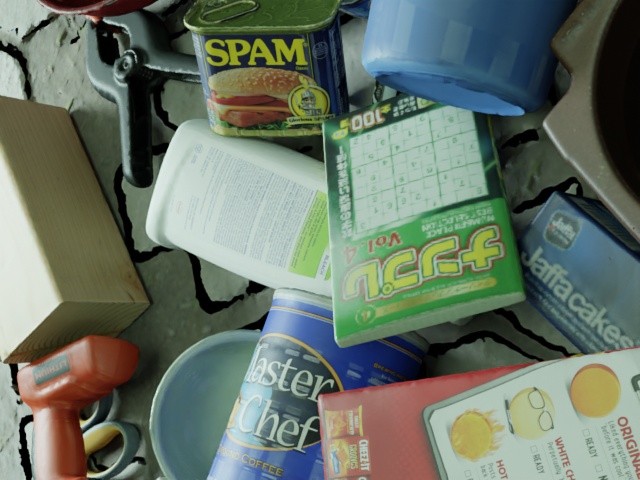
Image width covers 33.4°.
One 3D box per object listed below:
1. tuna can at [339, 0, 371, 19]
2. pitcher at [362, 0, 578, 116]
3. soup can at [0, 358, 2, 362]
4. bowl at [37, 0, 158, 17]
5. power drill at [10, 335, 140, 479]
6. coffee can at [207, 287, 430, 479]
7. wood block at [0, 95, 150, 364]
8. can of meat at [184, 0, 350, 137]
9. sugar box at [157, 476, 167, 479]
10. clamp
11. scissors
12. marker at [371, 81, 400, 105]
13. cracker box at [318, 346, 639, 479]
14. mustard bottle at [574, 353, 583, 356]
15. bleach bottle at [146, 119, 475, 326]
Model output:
[{"bbox_3d":[0.029,-0.197,0.726,0.086,0.033,0.086,-5,82,37],"label":"tuna can"},{"bbox_3d":[0.099,-0.200,0.611,0.145,0.149,0.243,15,92,23],"label":"pitcher"},{"bbox_3d":[-0.283,0.069,0.898,0.069,0.102,0.068,-6,80,38],"label":"soup can"},{"bbox_3d":[-0.153,-0.234,0.842,0.162,0.055,0.162,-13,63,25],"label":"bowl"},{"bbox_3d":[-0.169,0.169,0.784,0.185,0.057,0.187,-24,58,33],"label":"power drill"},{"bbox_3d":[-0.003,0.112,0.654,0.103,0.102,0.140,11,76,38],"label":"coffee can"},{"bbox_3d":[-0.233,-0.010,0.874,0.090,0.090,0.206,-41,63,28],"label":"wood block"},{"bbox_3d":[-0.032,-0.118,0.717,0.102,0.057,0.084,2,127,15],"label":"can of meat"},{"bbox_3d":[-0.082,0.263,0.758,0.093,0.048,0.176,-52,54,21],"label":"sugar box"},{"bbox_3d":[-0.133,-0.137,0.845,0.120,0.039,0.171,-36,61,14],"label":"clamp"},{"bbox_3d":[-0.225,0.176,0.896,0.202,0.016,0.096,-24,69,33],"label":"scissors"},{"bbox_3d":[0.045,-0.098,0.713,0.020,0.020,0.121,15,94,38],"label":"marker"},{"bbox_3d":[0.110,0.144,0.518,0.214,0.072,0.164,-14,74,31],"label":"cracker box"},{"bbox_3d":[0.099,0.145,0.621,0.192,0.058,0.096,-33,69,31],"label":"mustard bottle"},{"bbox_3d":[-0.005,0.001,0.716,0.251,0.067,0.102,26,104,34],"label":"bleach bottle"}]
